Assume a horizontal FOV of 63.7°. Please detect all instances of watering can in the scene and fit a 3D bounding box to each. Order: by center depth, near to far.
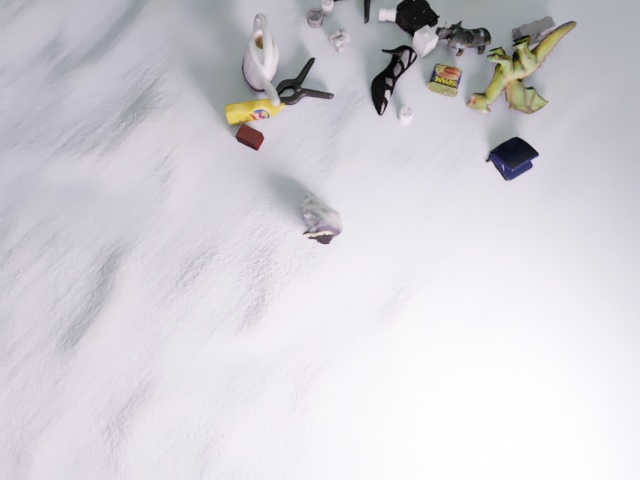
[{"bbox_3d":[-0.185,-0.550,1.660,0.104,0.352,0.221,-4,-14,-17],"label":"watering can"}]

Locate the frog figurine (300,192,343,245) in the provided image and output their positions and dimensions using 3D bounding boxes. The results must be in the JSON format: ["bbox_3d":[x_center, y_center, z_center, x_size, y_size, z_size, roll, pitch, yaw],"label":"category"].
[{"bbox_3d":[0.005,-0.080,1.591,0.137,0.162,0.121,9,-25,-29],"label":"frog figurine"}]

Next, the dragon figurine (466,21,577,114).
[{"bbox_3d":[0.670,-0.534,1.680,0.410,0.240,0.124,-20,14,4],"label":"dragon figurine"}]
